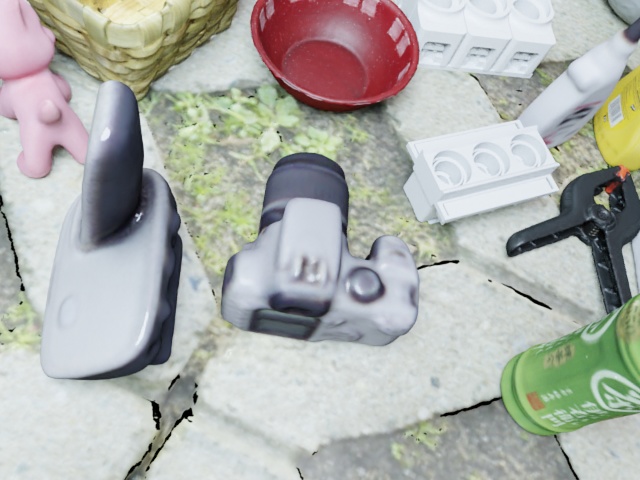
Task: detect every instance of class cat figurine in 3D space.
[{"bbox_3d":[-0.226,-0.129,0.436,0.067,0.117,0.127,-27,74,-23],"label":"cat figurine"}]

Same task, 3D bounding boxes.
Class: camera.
[{"bbox_3d":[0.004,0.002,0.439,0.143,0.100,0.137,9,63,-9],"label":"camera"}]

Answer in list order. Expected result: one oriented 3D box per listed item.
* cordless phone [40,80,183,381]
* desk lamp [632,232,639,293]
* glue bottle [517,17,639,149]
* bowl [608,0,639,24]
[{"bbox_3d":[-0.135,0.003,0.357,0.094,0.185,0.147,1,65,-13],"label":"cordless phone"},{"bbox_3d":[0.376,-0.023,0.476,0.118,0.213,0.203,12,63,-8],"label":"desk lamp"},{"bbox_3d":[0.243,-0.143,0.524,0.078,0.173,0.037,-22,72,-21],"label":"glue bottle"},{"bbox_3d":[0.409,-0.309,0.698,0.167,0.074,0.167,5,64,-11],"label":"bowl"}]
